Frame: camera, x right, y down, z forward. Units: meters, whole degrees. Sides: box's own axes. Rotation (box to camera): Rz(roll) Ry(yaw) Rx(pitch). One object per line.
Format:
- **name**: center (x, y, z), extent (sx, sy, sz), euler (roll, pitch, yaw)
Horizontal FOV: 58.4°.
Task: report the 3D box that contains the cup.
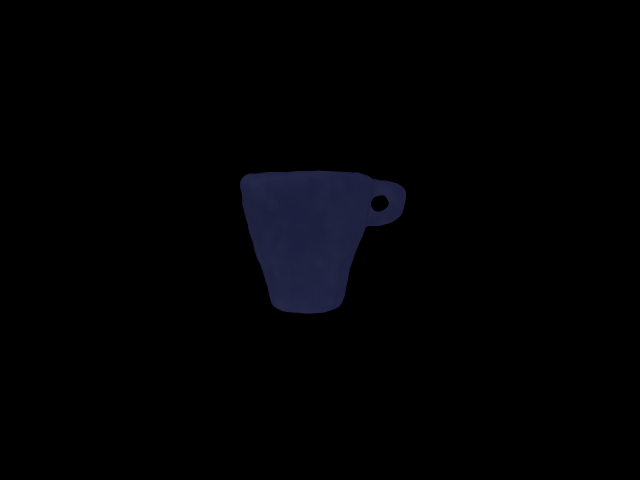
- **cup**: center (0.004, 0.001, 0.400), extent (0.118, 0.095, 0.091), euler (-1, 4, -15)
